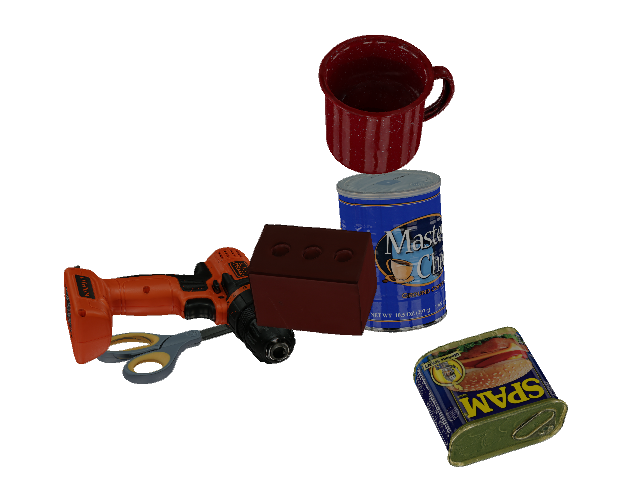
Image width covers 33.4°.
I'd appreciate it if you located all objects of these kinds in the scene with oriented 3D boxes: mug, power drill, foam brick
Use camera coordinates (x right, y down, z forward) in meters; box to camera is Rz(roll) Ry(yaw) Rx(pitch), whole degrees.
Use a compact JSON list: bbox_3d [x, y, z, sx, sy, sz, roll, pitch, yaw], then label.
[{"bbox_3d":[0.056,-0.113,0.889,0.117,0.093,0.081,-18,-35,-12],"label":"mug"},{"bbox_3d":[-0.128,0.065,0.951,0.187,0.057,0.185,-4,22,-19],"label":"power drill"},{"bbox_3d":[-0.004,0.027,0.730,0.078,0.051,0.053,4,40,12],"label":"foam brick"}]

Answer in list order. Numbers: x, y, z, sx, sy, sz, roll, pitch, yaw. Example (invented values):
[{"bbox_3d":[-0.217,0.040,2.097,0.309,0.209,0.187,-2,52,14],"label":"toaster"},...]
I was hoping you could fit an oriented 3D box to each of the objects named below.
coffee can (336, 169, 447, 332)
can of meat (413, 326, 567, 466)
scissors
[{"bbox_3d":[0.072,0.008,1.064,0.103,0.140,0.103,-4,15,1],"label":"coffee can"},{"bbox_3d":[0.136,0.125,0.872,0.102,0.084,0.057,-14,-41,-12],"label":"can of meat"},{"bbox_3d":[-0.141,0.117,1.159,0.201,0.016,0.096,-5,29,-23],"label":"scissors"}]
